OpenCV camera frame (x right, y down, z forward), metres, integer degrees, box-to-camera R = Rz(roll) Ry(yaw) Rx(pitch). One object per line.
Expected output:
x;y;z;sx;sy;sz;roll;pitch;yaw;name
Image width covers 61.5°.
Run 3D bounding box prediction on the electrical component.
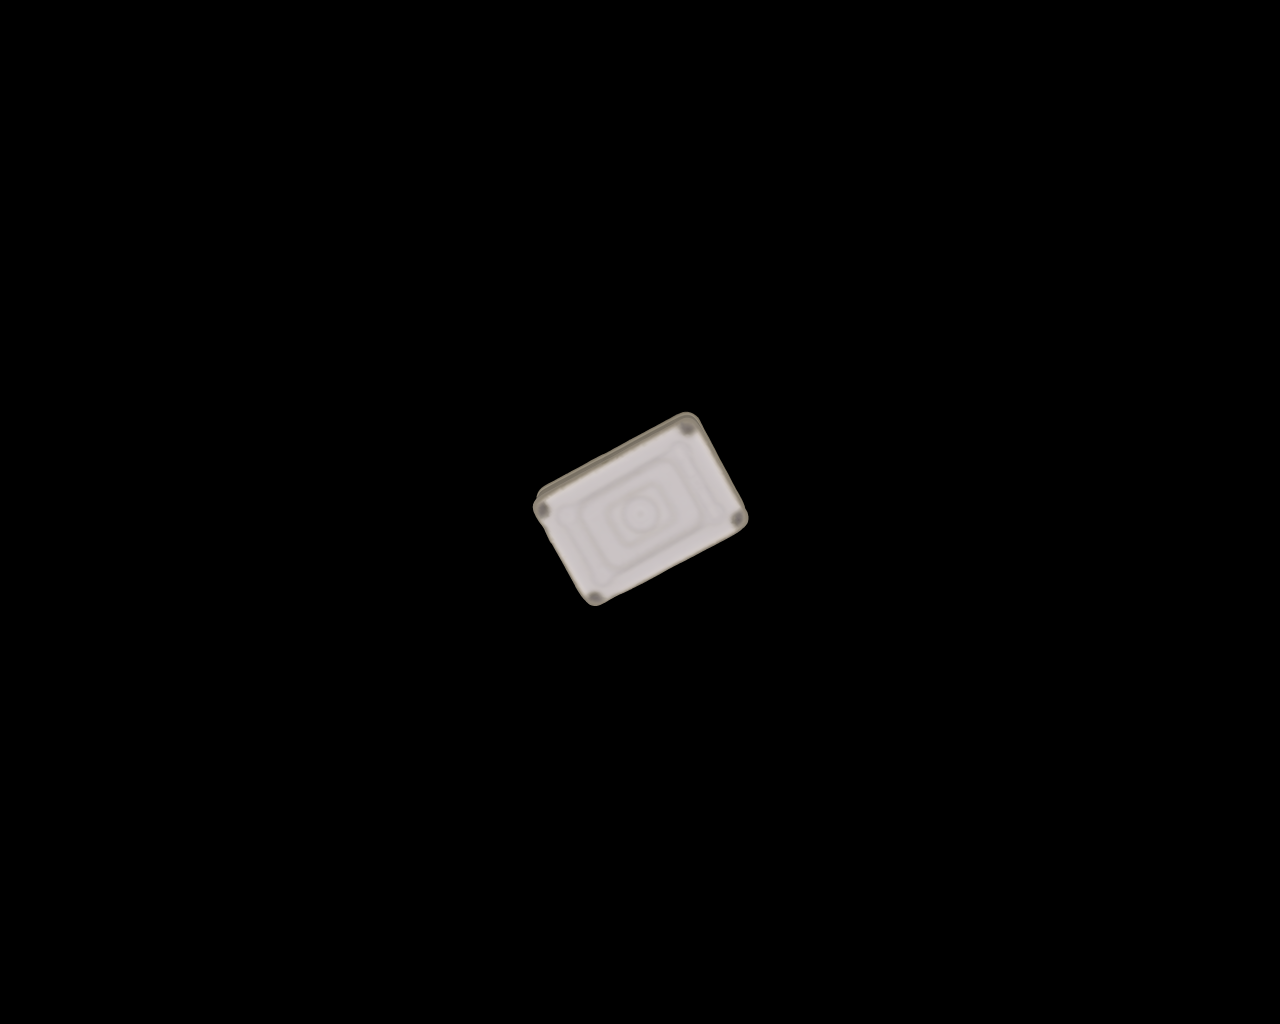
0.001;-0.003;0.650;0.113;0.078;0.057;-28;7;4;electrical component
